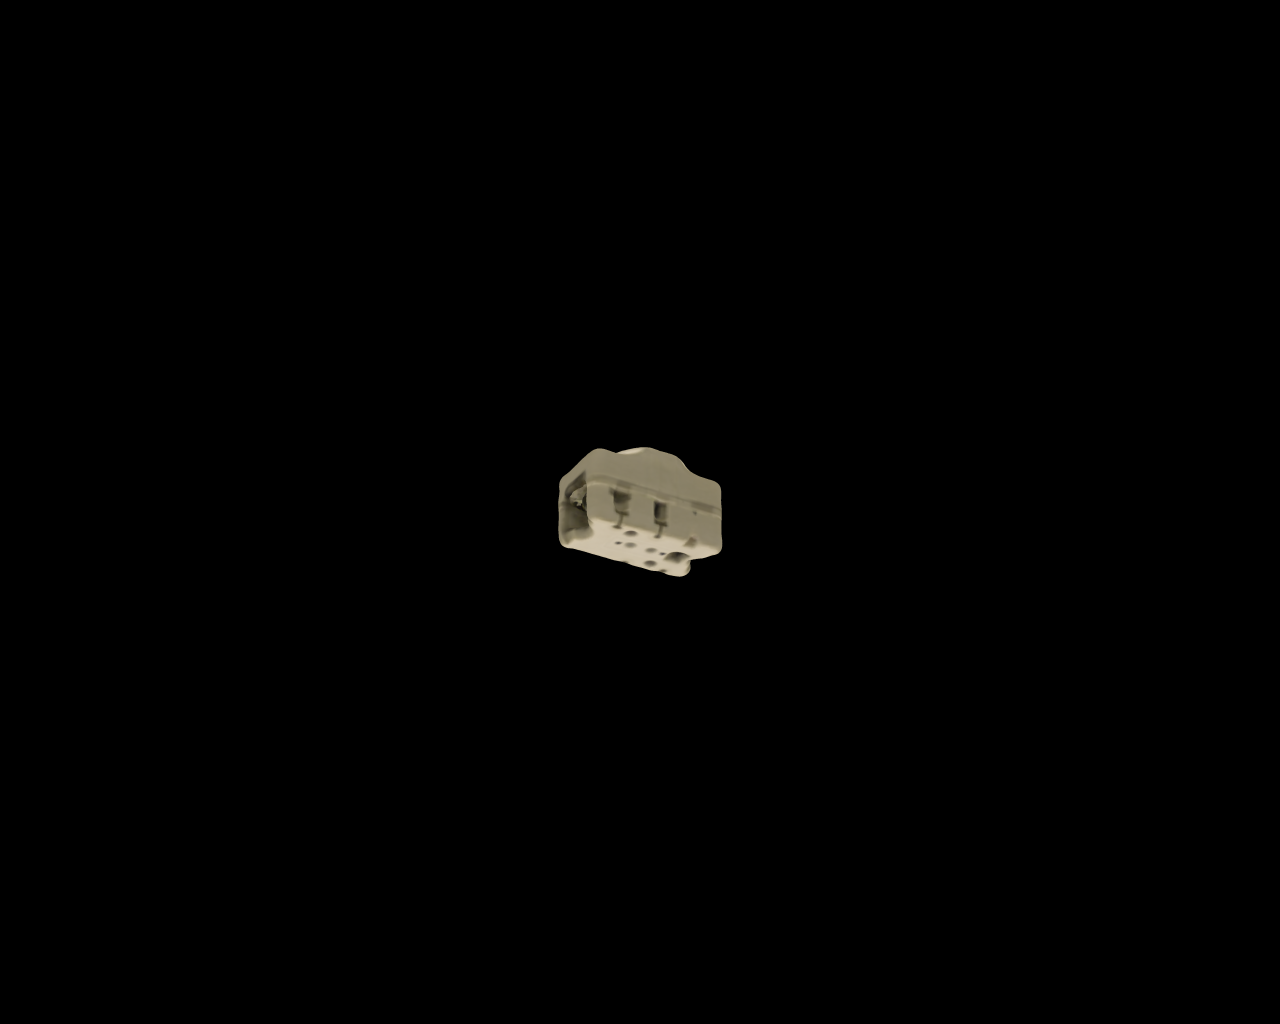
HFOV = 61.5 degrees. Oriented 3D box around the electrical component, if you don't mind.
[{"bbox_3d":[0.001,-0.003,0.650,0.089,0.056,0.050,15,-32,-27],"label":"electrical component"}]
